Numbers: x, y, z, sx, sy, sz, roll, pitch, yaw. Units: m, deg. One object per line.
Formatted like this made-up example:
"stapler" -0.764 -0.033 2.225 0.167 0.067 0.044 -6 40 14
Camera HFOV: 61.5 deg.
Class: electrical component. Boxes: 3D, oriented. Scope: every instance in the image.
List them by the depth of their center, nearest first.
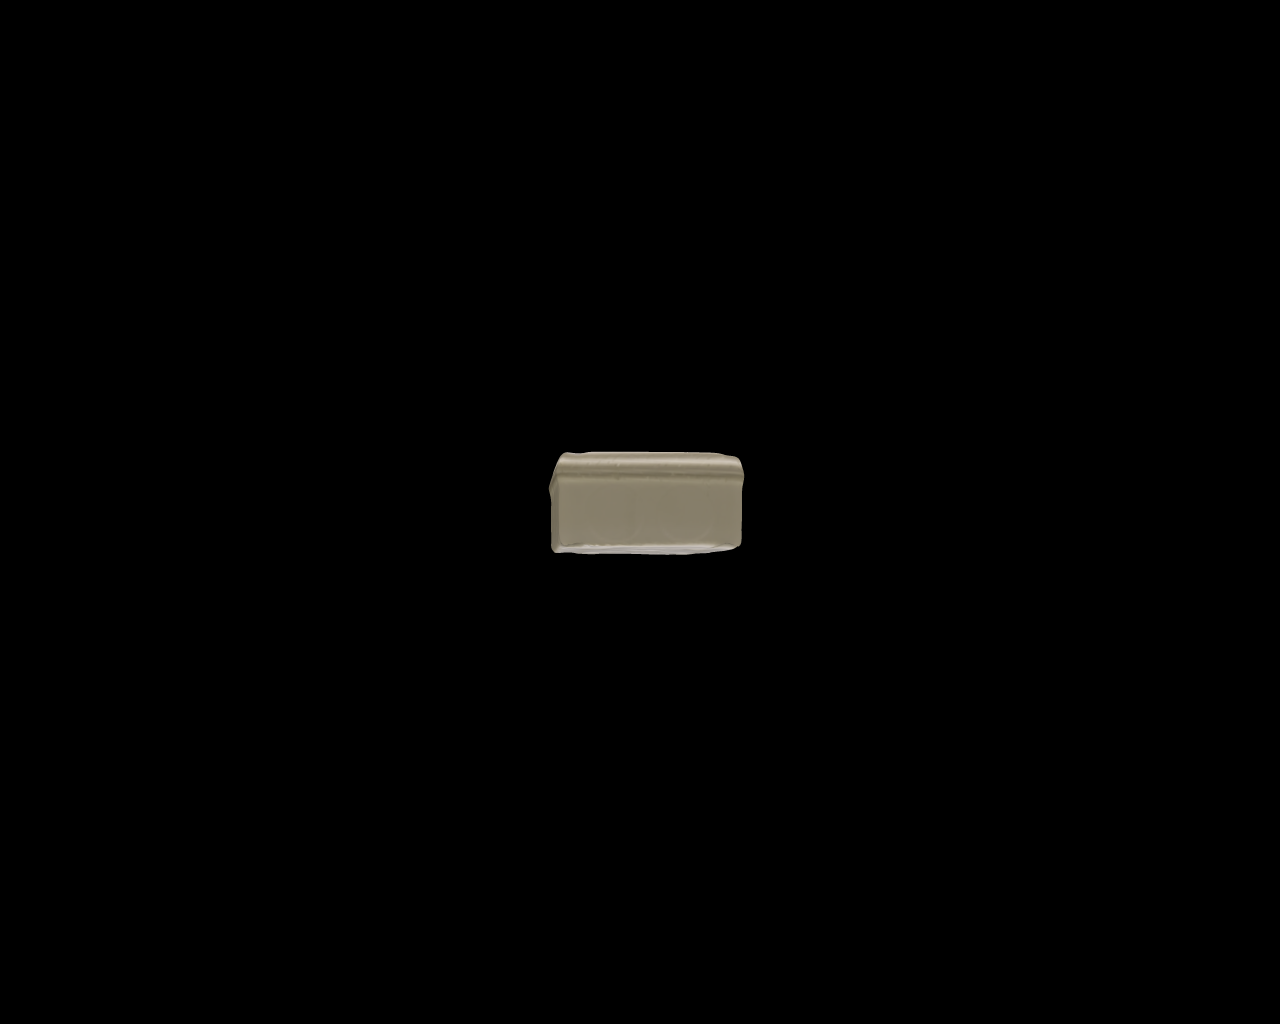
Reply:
"electrical component" 0.001 -0.003 0.650 0.109 0.056 0.108 1 -4 -7
